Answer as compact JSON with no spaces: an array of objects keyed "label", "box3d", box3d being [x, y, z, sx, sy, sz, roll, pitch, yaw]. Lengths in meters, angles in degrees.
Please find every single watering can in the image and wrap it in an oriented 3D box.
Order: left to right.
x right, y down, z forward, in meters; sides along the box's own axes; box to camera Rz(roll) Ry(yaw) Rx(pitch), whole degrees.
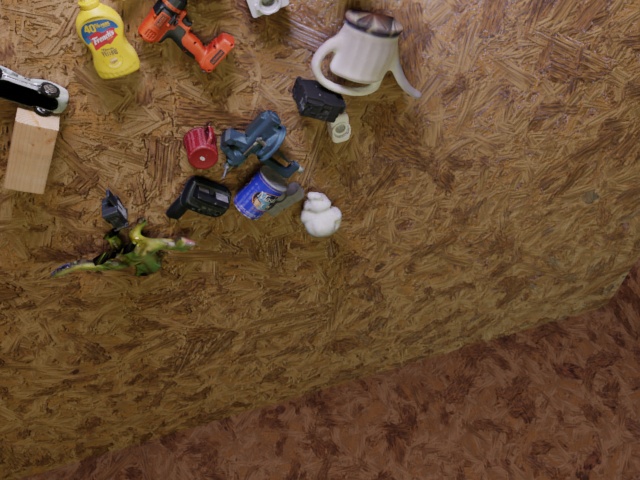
[{"label":"watering can","box3d":[0.149,-0.474,1.342,0.348,0.106,0.219,1,134,-23]}]

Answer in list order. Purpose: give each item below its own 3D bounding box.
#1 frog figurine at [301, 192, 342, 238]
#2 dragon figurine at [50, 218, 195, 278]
[{"label":"frog figurine","box3d":[0.005,-0.085,1.698,0.137,0.125,0.156,4,149,-1]},{"label":"dragon figurine","box3d":[-0.593,0.066,1.617,0.410,0.125,0.238,-23,148,3]}]
